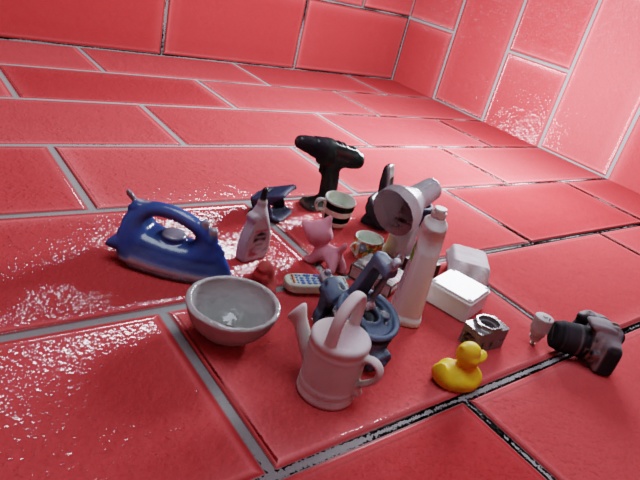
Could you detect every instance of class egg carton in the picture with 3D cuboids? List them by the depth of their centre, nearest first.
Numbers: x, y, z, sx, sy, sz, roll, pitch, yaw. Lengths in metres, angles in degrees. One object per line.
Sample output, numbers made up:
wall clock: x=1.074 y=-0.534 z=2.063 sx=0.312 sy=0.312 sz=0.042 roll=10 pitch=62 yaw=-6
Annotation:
egg carton: x=0.365 y=0.069 z=1.424 sx=0.107 sy=0.069 sz=0.150 roll=15 pitch=26 yaw=1

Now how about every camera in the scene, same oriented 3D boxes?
camera: x=0.565 y=0.202 z=1.231 sx=0.137 sy=0.101 sz=0.143 roll=15 pitch=26 yaw=0

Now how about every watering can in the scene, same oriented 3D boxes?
watering can: x=0.023 y=0.164 z=0.913 sx=0.172 sy=0.194 sz=0.101 roll=17 pitch=26 yaw=4

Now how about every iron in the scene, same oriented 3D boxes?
iron: x=-0.285 y=-0.006 z=1.147 sx=0.258 sy=0.141 sz=0.119 roll=16 pitch=26 yaw=3

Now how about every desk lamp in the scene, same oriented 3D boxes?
desk lamp: x=0.217 y=-0.048 z=1.412 sx=0.117 sy=0.213 sz=0.204 roll=32 pitch=31 yaw=32

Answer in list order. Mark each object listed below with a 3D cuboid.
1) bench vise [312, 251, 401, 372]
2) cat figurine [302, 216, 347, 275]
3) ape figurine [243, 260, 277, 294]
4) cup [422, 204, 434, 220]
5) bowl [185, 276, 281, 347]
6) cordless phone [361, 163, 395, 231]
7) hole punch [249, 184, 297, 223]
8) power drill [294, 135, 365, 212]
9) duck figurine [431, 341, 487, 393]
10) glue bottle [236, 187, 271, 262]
bench vise: x=0.062 y=0.101 z=1.029 sx=0.206 sy=0.220 sz=0.122 roll=29 pitch=29 yaw=27
cat figurine: x=0.012 y=0.005 z=1.309 sx=0.127 sy=0.118 sz=0.067 roll=33 pitch=31 yaw=32
ape figurine: x=-0.115 y=0.080 z=1.122 sx=0.077 sy=0.092 sz=0.076 roll=33 pitch=32 yaw=33
cup: x=0.249 y=-0.066 z=1.601 sx=0.118 sy=0.095 sz=0.091 roll=11 pitch=26 yaw=-7
bowl: x=-0.157 y=0.136 z=1.009 sx=0.167 sy=0.075 sz=0.167 roll=12 pitch=26 yaw=-6
cordless phone: x=0.191 y=-0.130 z=1.595 sx=0.094 sy=0.185 sz=0.148 roll=22 pitch=27 yaw=14
hole punch: x=-0.124 y=-0.108 z=1.491 sx=0.101 sy=0.091 sz=0.109 roll=20 pitch=27 yaw=11
power drill: x=0.012 y=-0.186 z=1.584 sx=0.230 sy=0.208 sz=0.075 roll=-5 pitch=32 yaw=-35
duck figurine: x=0.258 y=0.224 z=1.042 sx=0.105 sy=0.086 sz=0.077 roll=2 pitch=29 yaw=-24
glue bottle: x=-0.135 y=-0.036 z=1.249 sx=0.037 sy=0.173 sz=0.078 roll=32 pitch=31 yaw=31
